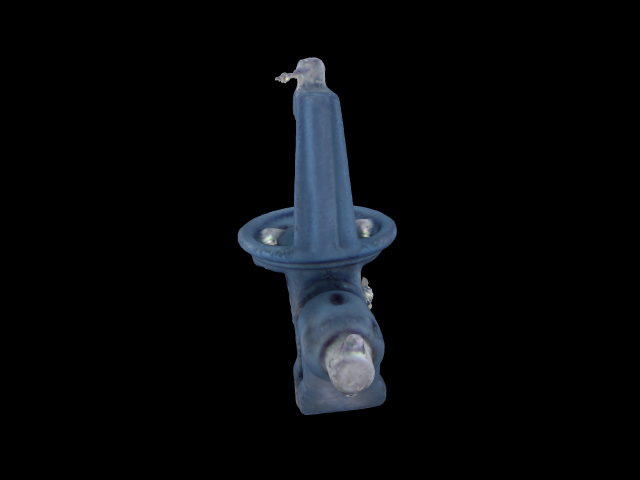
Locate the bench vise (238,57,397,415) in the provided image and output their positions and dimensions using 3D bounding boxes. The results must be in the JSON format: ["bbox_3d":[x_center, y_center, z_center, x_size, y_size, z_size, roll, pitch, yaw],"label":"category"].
[{"bbox_3d":[0.014,-0.002,0.404,0.122,0.220,0.206,-17,39,-21],"label":"bench vise"}]
